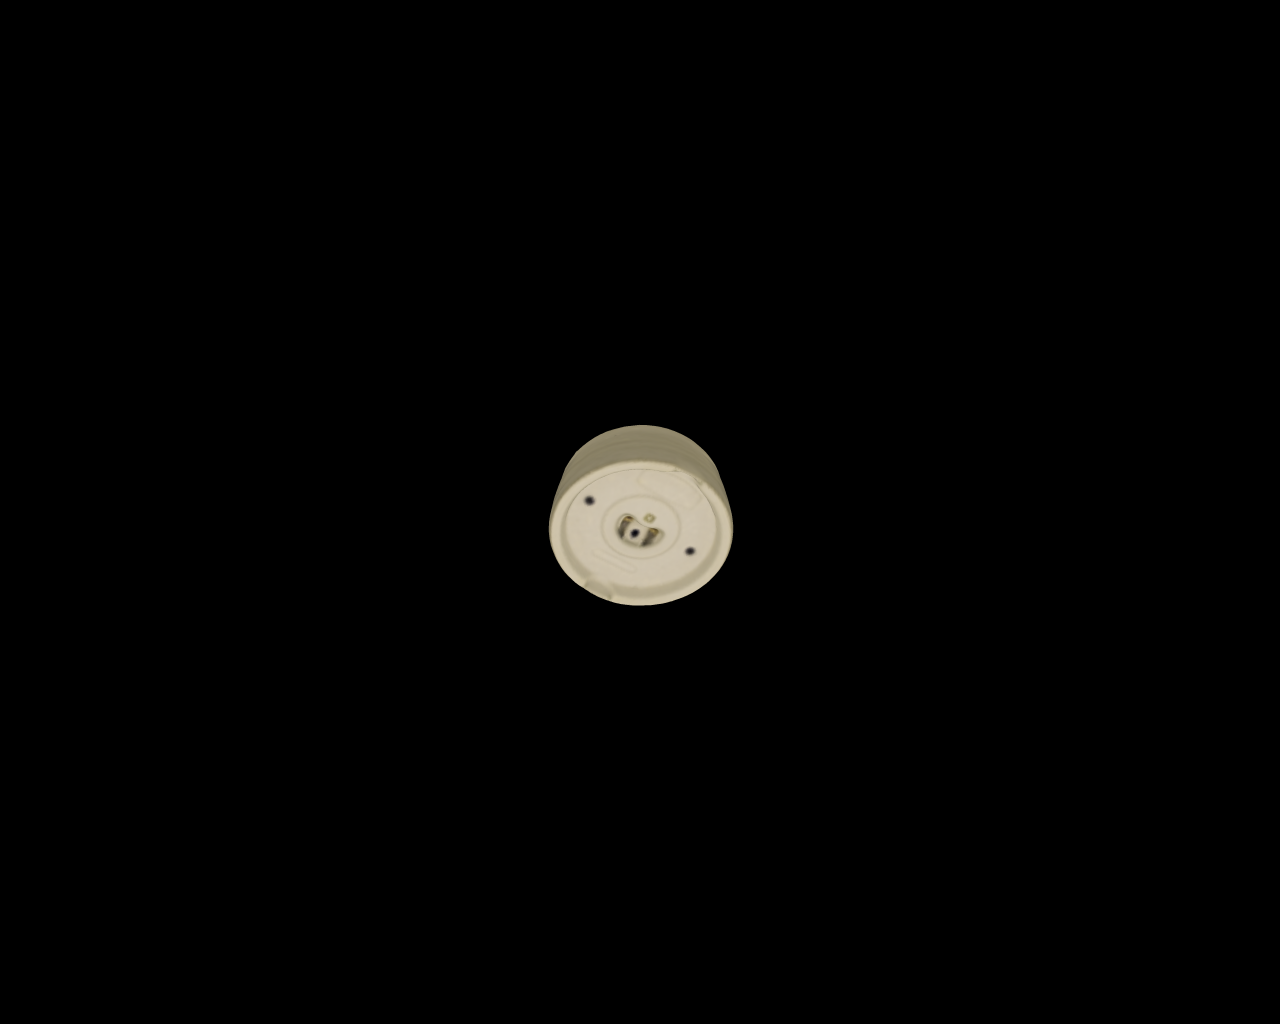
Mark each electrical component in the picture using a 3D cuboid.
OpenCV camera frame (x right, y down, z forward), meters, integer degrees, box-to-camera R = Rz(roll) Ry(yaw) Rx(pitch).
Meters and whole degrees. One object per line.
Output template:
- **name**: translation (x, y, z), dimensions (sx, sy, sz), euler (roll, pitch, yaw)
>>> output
- **electrical component**: translation (0.001, -0.003, 0.650), dimensions (0.108, 0.108, 0.060), euler (0, 36, 0)
